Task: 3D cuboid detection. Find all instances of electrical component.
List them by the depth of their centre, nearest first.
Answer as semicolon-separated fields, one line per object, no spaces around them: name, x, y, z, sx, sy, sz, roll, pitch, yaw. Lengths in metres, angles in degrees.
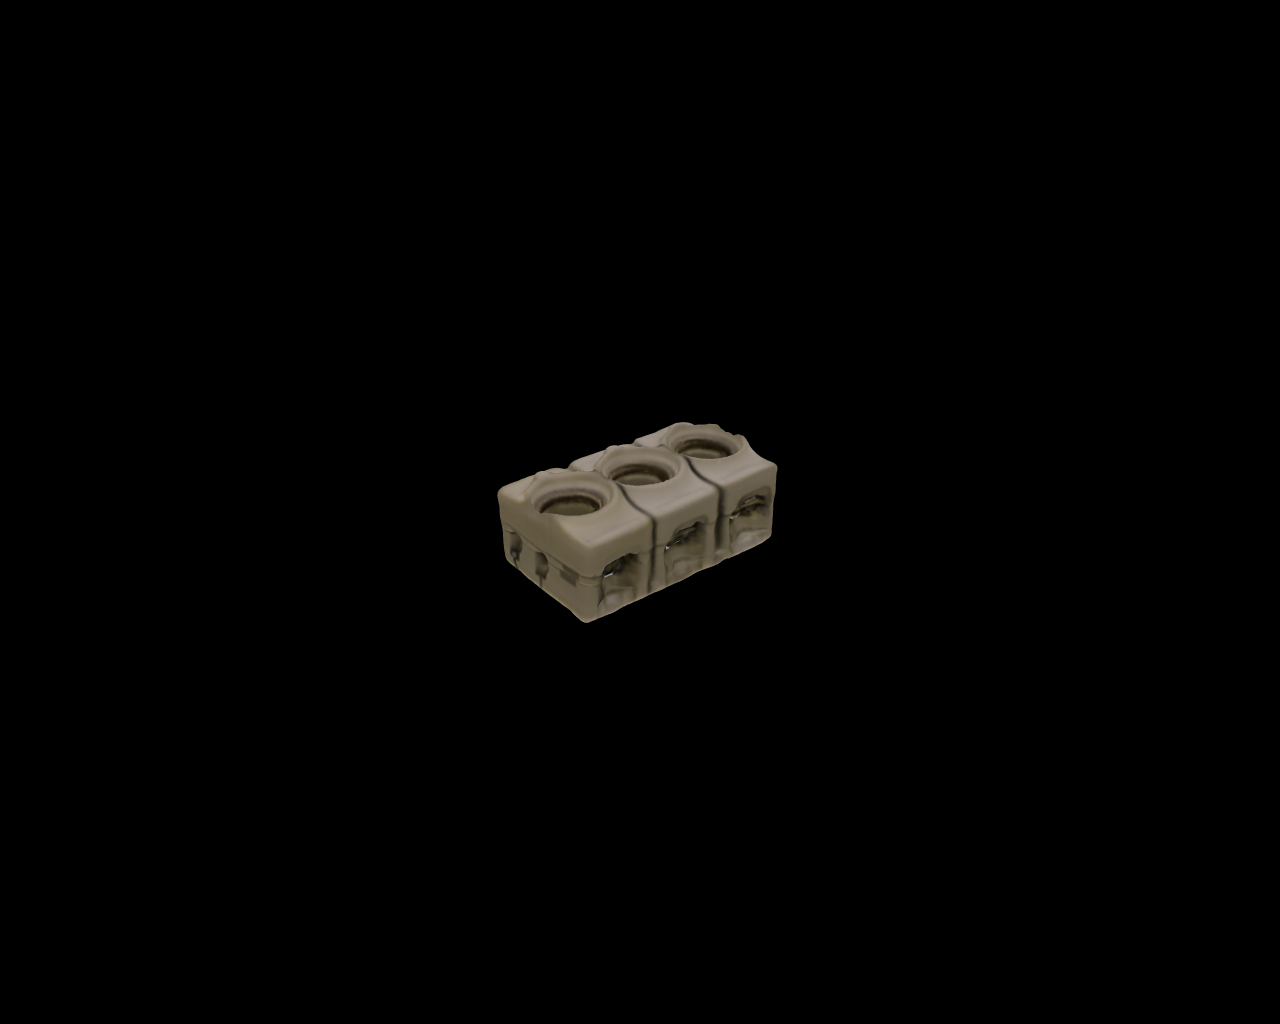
electrical component;0.001;-0.003;0.650;0.150;0.061;0.089;-22;37;-33
